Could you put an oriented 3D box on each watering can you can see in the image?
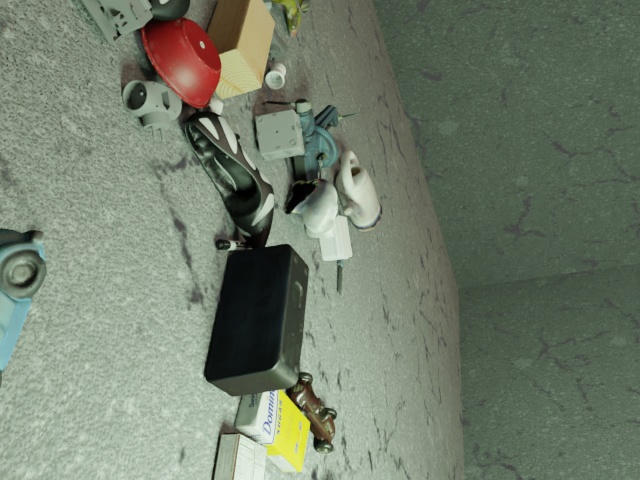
[{"bbox_3d":[0.105,-0.114,1.477,0.356,0.103,0.220,-85,154,-51],"label":"watering can"}]

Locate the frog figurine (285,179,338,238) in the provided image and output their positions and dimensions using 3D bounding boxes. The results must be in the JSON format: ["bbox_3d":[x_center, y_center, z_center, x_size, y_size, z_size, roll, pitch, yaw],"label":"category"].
[{"bbox_3d":[0.004,-0.060,1.191,0.157,0.122,0.140,48,15,-33],"label":"frog figurine"}]

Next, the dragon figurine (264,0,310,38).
[{"bbox_3d":[-0.130,-0.675,1.247,0.248,0.122,0.402,-104,169,-50],"label":"dragon figurine"}]
